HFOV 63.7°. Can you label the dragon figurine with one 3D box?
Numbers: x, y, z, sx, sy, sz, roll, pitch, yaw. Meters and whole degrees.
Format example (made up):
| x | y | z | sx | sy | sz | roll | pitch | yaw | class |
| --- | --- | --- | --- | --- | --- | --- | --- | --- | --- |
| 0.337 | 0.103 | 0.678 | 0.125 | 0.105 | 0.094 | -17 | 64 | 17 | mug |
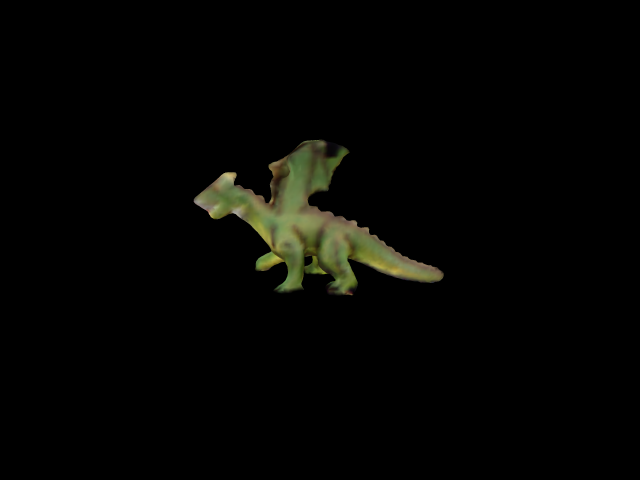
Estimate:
| x | y | z | sx | sy | sz | roll | pitch | yaw | class |
| --- | --- | --- | --- | --- | --- | --- | --- | --- | --- |
| 0.003 | -0.043 | 0.850 | 0.410 | 0.240 | 0.123 | -1 | 12 | -2 | dragon figurine |
